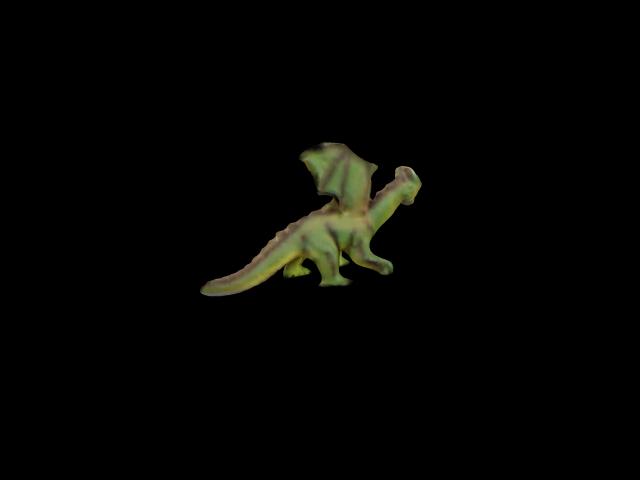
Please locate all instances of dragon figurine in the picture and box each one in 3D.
[{"bbox_3d":[0.003,-0.043,0.850,0.412,0.239,0.123,-9,21,-24],"label":"dragon figurine"}]
